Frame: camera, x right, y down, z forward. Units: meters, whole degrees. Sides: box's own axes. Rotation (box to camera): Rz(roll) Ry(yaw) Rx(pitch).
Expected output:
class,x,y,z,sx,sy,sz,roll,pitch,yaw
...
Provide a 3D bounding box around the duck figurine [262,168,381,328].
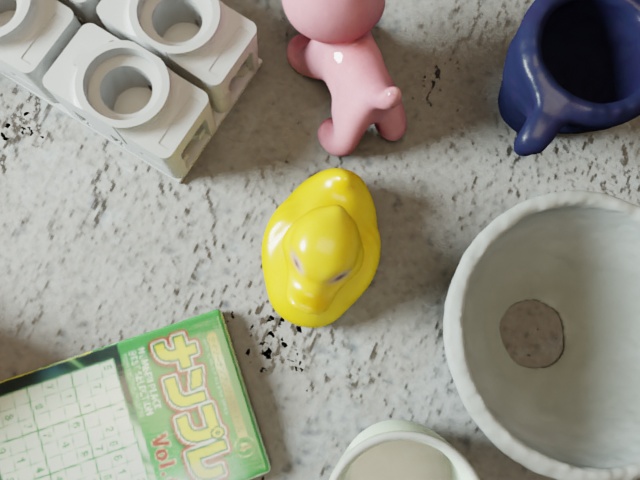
class,x,y,z,sx,sy,sz,roll,pitch,yaw
duck figurine,0.003,0.001,0.348,0.077,0.086,0.105,18,80,-2

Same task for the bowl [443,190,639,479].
class,x,y,z,sx,sy,sz,roll,pitch,yaw
bowl,0.149,0.057,0.358,0.167,0.074,0.167,1,81,-5

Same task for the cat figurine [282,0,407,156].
class,x,y,z,sx,sy,sz,roll,pitch,yaw
cat figurine,0.016,-0.129,0.353,0.067,0.117,0.128,-24,84,-8

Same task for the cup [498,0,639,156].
class,x,y,z,sx,sy,sz,roll,pitch,yaw
cup,0.149,-0.093,0.371,0.091,0.095,0.118,34,80,1
